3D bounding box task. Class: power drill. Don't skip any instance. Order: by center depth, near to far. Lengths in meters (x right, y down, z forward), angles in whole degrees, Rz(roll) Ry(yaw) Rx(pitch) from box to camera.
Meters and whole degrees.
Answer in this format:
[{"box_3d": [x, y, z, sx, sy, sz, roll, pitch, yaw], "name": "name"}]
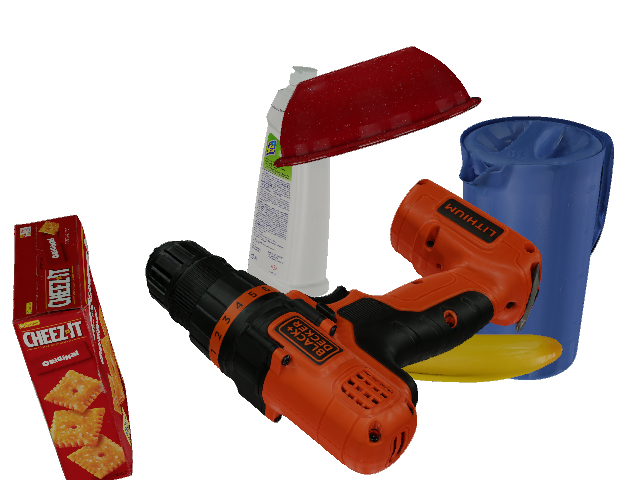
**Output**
[{"box_3d": [0.019, 0.030, 0.602, 0.187, 0.057, 0.185, -29, 53, -36], "name": "power drill"}]

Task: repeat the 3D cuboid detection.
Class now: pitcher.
[{"box_3d": [0.210, 0.006, 1.041, 0.149, 0.243, 0.145, 1, 26, 9], "name": "pitcher"}]

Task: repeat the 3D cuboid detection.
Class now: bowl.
[{"box_3d": [0.034, -0.105, 0.795, 0.162, 0.055, 0.162, -18, 9, 3], "name": "bowl"}]

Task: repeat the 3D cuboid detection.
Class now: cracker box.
[{"box_3d": [-0.241, 0.107, 1.043, 0.072, 0.214, 0.164, -12, 35, -8], "name": "cracker box"}]

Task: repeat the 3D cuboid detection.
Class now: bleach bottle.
[{"box_3d": [-0.026, -0.067, 1.204, 0.067, 0.251, 0.103, -8, 23, -40], "name": "bleach bottle"}]

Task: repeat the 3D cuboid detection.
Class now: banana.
[{"box_3d": [0.090, 0.084, 0.841, 0.198, 0.037, 0.069, 7, 28, 10], "name": "banana"}]
